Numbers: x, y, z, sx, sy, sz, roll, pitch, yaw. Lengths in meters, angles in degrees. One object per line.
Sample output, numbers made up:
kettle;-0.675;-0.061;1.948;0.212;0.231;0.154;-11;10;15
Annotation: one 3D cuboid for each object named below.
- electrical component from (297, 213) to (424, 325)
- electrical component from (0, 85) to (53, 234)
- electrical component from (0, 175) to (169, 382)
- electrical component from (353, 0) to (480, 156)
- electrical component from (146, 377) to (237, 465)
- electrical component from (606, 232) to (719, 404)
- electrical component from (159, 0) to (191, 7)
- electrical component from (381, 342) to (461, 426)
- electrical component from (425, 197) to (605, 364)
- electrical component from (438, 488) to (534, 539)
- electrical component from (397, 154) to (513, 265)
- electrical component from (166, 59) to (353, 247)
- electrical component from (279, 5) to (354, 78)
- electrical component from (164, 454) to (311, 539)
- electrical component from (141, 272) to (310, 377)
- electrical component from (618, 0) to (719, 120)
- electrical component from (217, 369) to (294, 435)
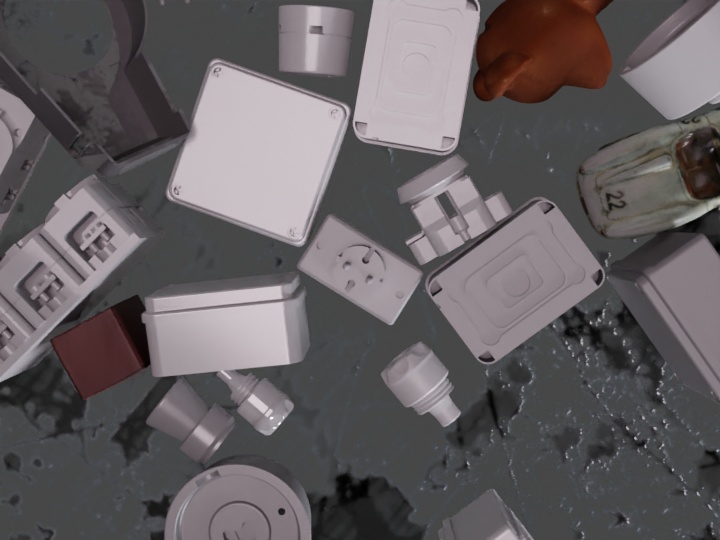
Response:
electrical component;0.000;0.000;0.785;0.083;0.075;0.047;32;95;1
electrical component;-0.321;-0.062;0.806;0.105;0.060;0.186;29;95;1
electrical component;-0.224;0.004;0.790;0.150;0.089;0.061;-44;91;5
electrical component;0.041;-0.144;0.781;0.078;0.057;0.113;10;95;3
electrical component;-0.127;0.115;0.816;0.055;0.045;0.045;38;95;0
electrical component;0.235;0.031;0.758;0.056;0.108;0.108;-35;92;2
electrical component;-0.139;-0.234;0.791;0.077;0.043;0.079;-4;94;3
electrical component;0.049;0.088;0.805;0.043;0.043;0.062;-40;92;5
electrical component;0.112;0.007;0.788;0.113;0.057;0.078;-37;91;5
electrical component;0.111;0.226;0.779;0.056;0.108;0.108;-37;91;2
electrical component;0.063;-0.048;0.787;0.078;0.058;0.057;-30;95;5
electrical component;-0.072;-0.086;0.792;0.109;0.056;0.108;20;95;2
electrical component;-0.033;-0.166;0.786;0.055;0.055;0.047;4;98;3
electrical component;-0.088;0.191;0.811;0.108;0.060;0.108;0;94;3
electrical component;-0.096;0.038;0.792;0.113;0.078;0.057;-6;97;3
electrical component;0.241;-0.151;0.747;0.108;0.108;0.060;-43;97;5
electrical component;-0.082;0.095;0.817;0.061;0.035;0.035;40;95;1
